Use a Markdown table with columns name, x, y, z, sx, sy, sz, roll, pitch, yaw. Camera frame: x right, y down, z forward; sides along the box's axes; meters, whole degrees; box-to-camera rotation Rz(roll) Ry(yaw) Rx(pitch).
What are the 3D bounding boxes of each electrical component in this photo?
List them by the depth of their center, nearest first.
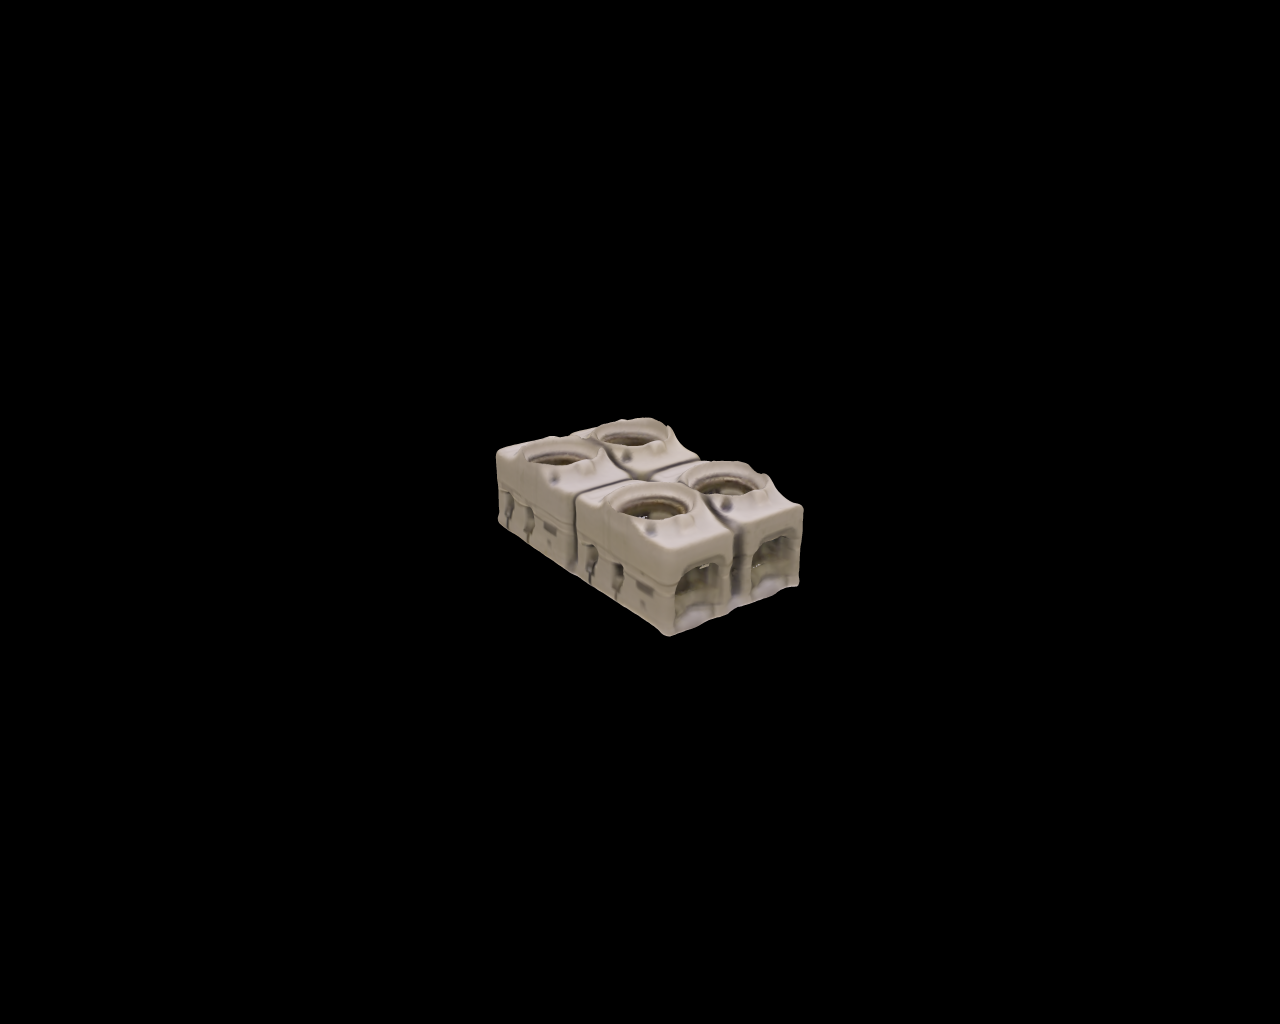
| name | x | y | z | sx | sy | sz | roll | pitch | yaw |
| --- | --- | --- | --- | --- | --- | --- | --- | --- | --- |
| electrical component | 0.001 | -0.003 | 0.650 | 0.105 | 0.060 | 0.186 | -17 | 29 | -32 |
